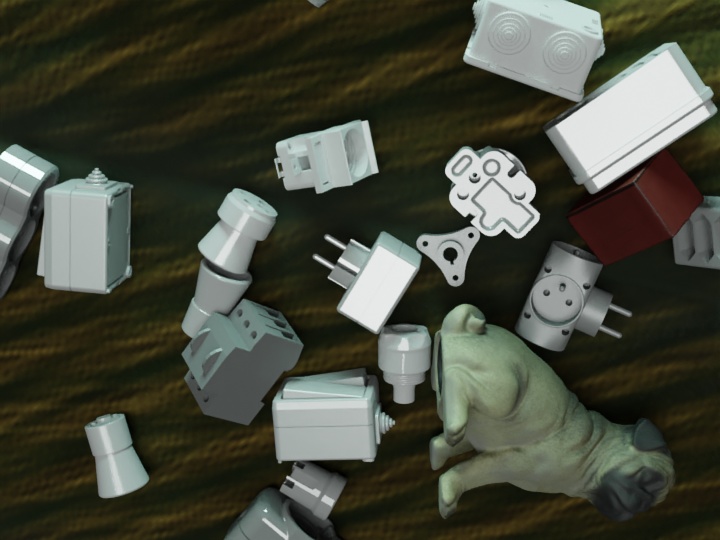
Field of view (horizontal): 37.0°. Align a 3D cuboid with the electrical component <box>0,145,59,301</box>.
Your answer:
[{"bbox_3d":[-0.308,-0.041,0.879,0.074,0.052,0.138,29,105,-1],"label":"electrical component"}]

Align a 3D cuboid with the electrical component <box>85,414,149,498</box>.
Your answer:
[{"bbox_3d":[-0.211,0.157,0.923,0.044,0.044,0.065,-14,97,9],"label":"electrical component"}]

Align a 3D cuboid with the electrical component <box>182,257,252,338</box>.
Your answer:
[{"bbox_3d":[-0.120,0.027,0.882,0.044,0.044,0.065,25,110,0],"label":"electrical component"}]

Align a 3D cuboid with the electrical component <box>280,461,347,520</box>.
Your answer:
[{"bbox_3d":[-0.040,0.183,0.911,0.046,0.040,0.040,29,105,4],"label":"electrical component"}]

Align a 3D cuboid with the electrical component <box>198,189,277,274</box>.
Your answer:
[{"bbox_3d":[-0.098,-0.031,0.863,0.045,0.045,0.055,32,104,-2],"label":"electrical component"}]

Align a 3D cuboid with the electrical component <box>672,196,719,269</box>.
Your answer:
[{"bbox_3d":[0.293,-0.032,0.811,0.076,0.083,0.047,-17,104,-29],"label":"electrical component"}]

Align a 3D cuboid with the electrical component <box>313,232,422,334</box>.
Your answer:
[{"bbox_3d":[0.000,0.000,0.858,0.077,0.047,0.065,31,105,-2],"label":"electrical component"}]

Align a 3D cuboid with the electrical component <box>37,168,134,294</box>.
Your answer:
[{"bbox_3d":[-0.222,-0.035,0.866,0.061,0.061,0.096,5,104,5],"label":"electrical component"}]

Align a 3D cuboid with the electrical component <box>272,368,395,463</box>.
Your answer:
[{"bbox_3d":[-0.020,0.117,0.881,0.096,0.061,0.061,-2,103,7],"label":"electrical component"}]

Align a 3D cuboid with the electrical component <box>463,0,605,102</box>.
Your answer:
[{"bbox_3d":[0.127,-0.169,0.779,0.100,0.099,0.048,20,118,1],"label":"electrical component"}]

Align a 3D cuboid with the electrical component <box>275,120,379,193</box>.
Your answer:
[{"bbox_3d":[-0.027,-0.087,0.830,0.064,0.081,0.042,-4,104,30],"label":"electrical component"}]

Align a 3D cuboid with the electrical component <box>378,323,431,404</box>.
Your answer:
[{"bbox_3d":[0.036,0.077,0.875,0.043,0.043,0.062,1,105,6],"label":"electrical component"}]

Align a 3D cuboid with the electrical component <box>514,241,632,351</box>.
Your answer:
[{"bbox_3d":[0.173,0.028,0.845,0.079,0.044,0.077,24,105,9],"label":"electrical component"}]

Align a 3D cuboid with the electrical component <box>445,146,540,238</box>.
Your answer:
[{"bbox_3d":[0.102,-0.063,0.828,0.078,0.057,0.058,42,104,-5],"label":"electrical component"}]

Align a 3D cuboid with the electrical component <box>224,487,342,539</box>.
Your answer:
[{"bbox_3d":[-0.060,0.234,0.918,0.095,0.053,0.059,40,104,-4],"label":"electrical component"}]

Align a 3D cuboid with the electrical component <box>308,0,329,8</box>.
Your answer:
[{"bbox_3d":[-0.029,-0.241,0.789,0.077,0.079,0.043,-47,72,14],"label":"electrical component"}]

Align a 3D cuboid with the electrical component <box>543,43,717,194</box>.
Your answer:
[{"bbox_3d":[0.198,-0.112,0.795,0.113,0.078,0.057,-34,95,13],"label":"electrical component"}]
